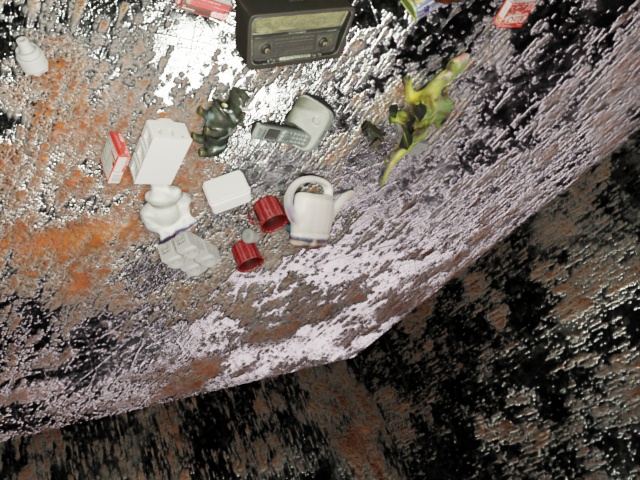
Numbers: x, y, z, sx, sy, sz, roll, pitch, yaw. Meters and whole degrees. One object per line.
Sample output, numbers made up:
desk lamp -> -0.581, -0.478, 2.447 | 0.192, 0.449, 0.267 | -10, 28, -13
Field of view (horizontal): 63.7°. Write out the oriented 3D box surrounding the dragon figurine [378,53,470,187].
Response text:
dragon figurine -> 0.300, -0.337, 1.451 | 0.245, 0.124, 0.401 | -16, 140, -41

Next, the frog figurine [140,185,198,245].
frog figurine -> -0.399, -0.090, 1.318 | 0.137, 0.125, 0.156 | -20, 117, 4

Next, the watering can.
watering can -> 0.005, -0.081, 1.607 | 0.104, 0.224, 0.347 | 9, -177, 38
